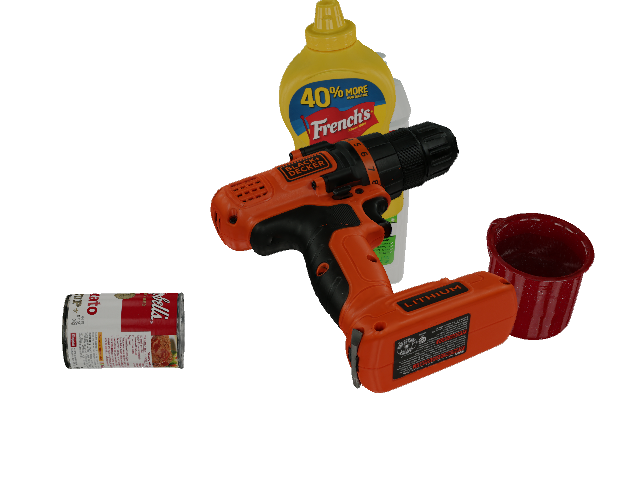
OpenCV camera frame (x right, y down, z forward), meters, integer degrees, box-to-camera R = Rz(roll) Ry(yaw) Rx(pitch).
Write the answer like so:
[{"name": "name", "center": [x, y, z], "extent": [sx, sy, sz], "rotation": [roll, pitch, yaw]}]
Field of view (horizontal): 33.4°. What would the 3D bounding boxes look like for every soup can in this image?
[{"name": "soup can", "center": [-0.173, 0.080, 0.947], "extent": [0.102, 0.068, 0.068], "rotation": [0, 0, -4]}]

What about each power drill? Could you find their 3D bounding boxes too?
[{"name": "power drill", "center": [0.044, 0.000, 0.687], "extent": [0.184, 0.057, 0.188], "rotation": [-21, 45, -17]}]

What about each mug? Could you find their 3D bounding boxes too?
[{"name": "mug", "center": [0.186, 0.028, 0.969], "extent": [0.093, 0.081, 0.117], "rotation": [-17, 44, -22]}]

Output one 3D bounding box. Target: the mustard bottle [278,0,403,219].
[{"name": "mustard bottle", "center": [0.016, -0.106, 0.885], "extent": [0.096, 0.191, 0.058], "rotation": [-4, 31, 5]}]

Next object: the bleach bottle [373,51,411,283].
[{"name": "bleach bottle", "center": [0.044, -0.075, 1.141], "extent": [0.102, 0.251, 0.068], "rotation": [-3, 25, -5]}]
